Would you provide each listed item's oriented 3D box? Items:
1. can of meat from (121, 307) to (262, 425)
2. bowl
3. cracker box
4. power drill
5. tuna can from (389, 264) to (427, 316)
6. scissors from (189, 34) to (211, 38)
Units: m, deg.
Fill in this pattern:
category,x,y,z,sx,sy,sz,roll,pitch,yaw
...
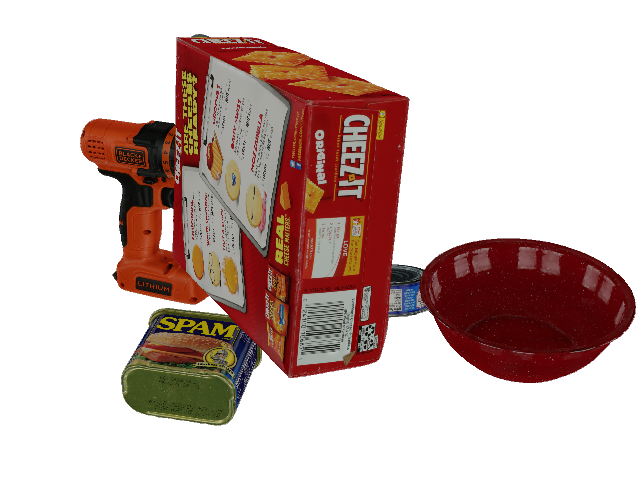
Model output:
category,x,y,z,sx,sy,sz,roll,pitch,yaw
can of meat,-0.108,0.106,0.898,0.102,0.057,0.084,6,30,9
bowl,0.155,0.060,0.818,0.162,0.055,0.162,1,30,-1
cracker box,-0.029,-0.033,0.682,0.072,0.164,0.214,-5,21,-25
power drill,-0.150,-0.030,1.084,0.185,0.188,0.057,11,30,22
tuna can,0.063,0.047,1.030,0.086,0.034,0.086,-1,11,0
scissors,-0.055,-0.085,0.907,0.096,0.202,0.016,-24,-1,-27
